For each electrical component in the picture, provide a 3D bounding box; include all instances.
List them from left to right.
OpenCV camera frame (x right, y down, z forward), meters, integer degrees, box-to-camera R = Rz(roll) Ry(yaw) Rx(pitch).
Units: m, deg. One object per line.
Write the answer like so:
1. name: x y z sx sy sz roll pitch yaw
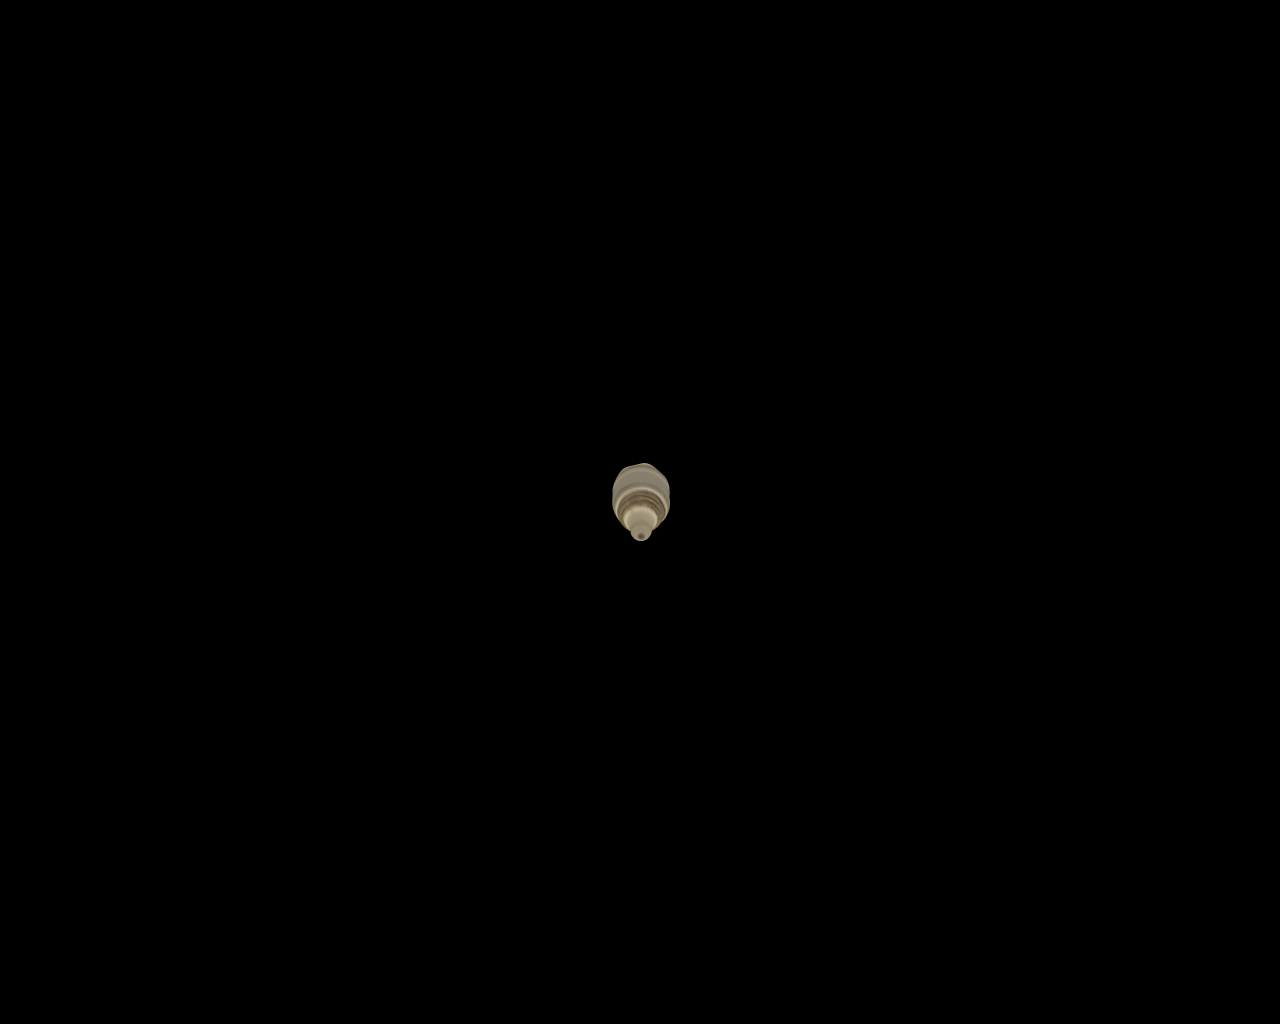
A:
1. electrical component: 0.001 -0.003 0.650 0.035 0.035 0.061 0 34 0
